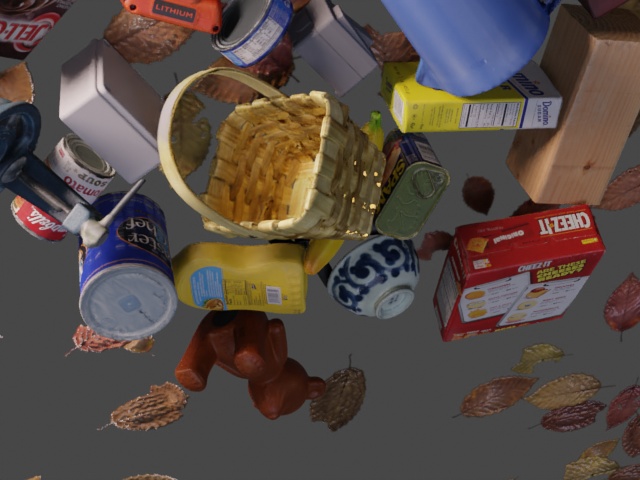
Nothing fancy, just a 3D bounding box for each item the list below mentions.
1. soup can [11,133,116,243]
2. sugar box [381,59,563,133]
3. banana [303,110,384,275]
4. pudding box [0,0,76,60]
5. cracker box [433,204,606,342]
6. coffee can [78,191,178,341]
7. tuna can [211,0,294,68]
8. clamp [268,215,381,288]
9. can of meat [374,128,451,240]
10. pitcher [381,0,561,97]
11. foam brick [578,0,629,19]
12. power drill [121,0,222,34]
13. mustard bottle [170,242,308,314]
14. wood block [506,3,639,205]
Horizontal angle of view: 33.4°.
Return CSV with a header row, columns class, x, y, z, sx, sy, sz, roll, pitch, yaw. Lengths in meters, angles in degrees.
class,x,y,z,sx,sy,sz,roll,pitch,yaw
soup can,-0.274,-0.056,1.143,0.068,0.068,0.102,31,113,-31
sugar box,0.163,-0.158,1.157,0.176,0.093,0.048,-6,128,-11
banana,0.029,-0.054,1.205,0.069,0.037,0.198,1,112,-66
pudding box,-0.293,-0.216,0.997,0.090,0.039,0.113,-43,166,18
cracker box,0.232,0.043,1.290,0.164,0.072,0.214,-10,155,-7
coffee can,-0.214,0.027,1.173,0.102,0.140,0.103,-7,128,-9
tuna can,-0.067,-0.215,1.061,0.086,0.086,0.033,-42,126,18
clamp,-0.008,0.002,1.271,0.171,0.039,0.120,17,117,-26
can of meat,0.095,-0.066,1.215,0.057,0.084,0.102,15,122,-24
pitcher,0.120,-0.272,1.040,0.242,0.145,0.149,45,70,-32
foam brick,0.286,-0.277,1.106,0.051,0.078,0.053,-27,128,9
power drill,-0.105,-0.295,1.011,0.184,0.057,0.188,12,120,-17
mustard bottle,-0.112,0.043,1.248,0.191,0.058,0.096,2,140,3
wood block,0.293,-0.149,1.196,0.090,0.090,0.206,1,126,-18
